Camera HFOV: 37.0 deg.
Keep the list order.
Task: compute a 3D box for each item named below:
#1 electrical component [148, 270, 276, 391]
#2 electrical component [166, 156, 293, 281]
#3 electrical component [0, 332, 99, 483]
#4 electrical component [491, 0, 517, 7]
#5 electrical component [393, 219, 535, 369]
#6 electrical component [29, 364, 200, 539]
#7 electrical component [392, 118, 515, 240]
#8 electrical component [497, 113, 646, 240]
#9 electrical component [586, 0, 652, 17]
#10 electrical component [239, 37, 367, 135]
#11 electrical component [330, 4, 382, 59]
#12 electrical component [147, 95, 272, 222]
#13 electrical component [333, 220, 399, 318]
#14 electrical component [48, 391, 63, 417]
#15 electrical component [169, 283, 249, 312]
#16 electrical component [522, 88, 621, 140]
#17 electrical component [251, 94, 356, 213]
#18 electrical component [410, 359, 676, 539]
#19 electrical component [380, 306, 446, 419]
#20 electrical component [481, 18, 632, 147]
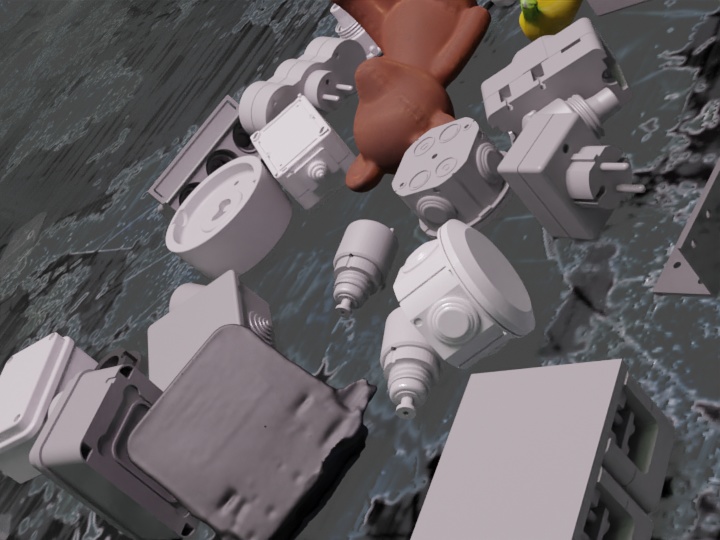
[{"bbox_3d":[-0.109,0.063,0.801,0.100,0.048,0.099,-34,40,17],"label":"electrical component"},{"bbox_3d":[-0.107,-0.038,0.925,0.108,0.060,0.108,-31,32,22],"label":"electrical component"},{"bbox_3d":[-0.284,0.120,0.947,0.078,0.057,0.113,-27,34,28],"label":"electrical component"},{"bbox_3d":[0.116,-0.259,0.930,0.035,0.061,0.035,-31,32,22],"label":"electrical component"},{"bbox_3d":[0.062,0.014,0.634,0.051,0.080,0.080,-39,30,21],"label":"electrical component"},{"bbox_3d":[-0.156,0.125,0.726,0.057,0.113,0.078,-14,41,37],"label":"electrical component"},{"bbox_3d":[0.066,-0.063,0.753,0.080,0.051,0.080,-31,32,22],"label":"electrical component"},{"bbox_3d":[0.136,-0.055,0.643,0.077,0.065,0.047,8,58,55],"label":"electrical component"},{"bbox_3d":[0.197,-0.238,0.789,0.083,0.075,0.047,-8,46,46],"label":"electrical component"},{"bbox_3d":[-0.039,-0.165,0.990,0.074,0.052,0.138,16,47,41],"label":"electrical component"},{"bbox_3d":[-0.003,-0.234,1.044,0.048,0.062,0.048,-31,32,22],"label":"electrical component"},{"bbox_3d":[-0.136,-0.092,1.020,0.121,0.079,0.063,-54,16,-17],"label":"electrical component"},{"bbox_3d":[0.000,0.000,0.766,0.040,0.040,0.078,-16,40,40],"label":"electrical component"},{"bbox_3d":[-0.224,0.131,0.872,0.077,0.044,0.079,-11,43,44],"label":"electrical component"},{"bbox_3d":[-0.118,0.030,0.874,0.065,0.044,0.044,-6,46,40],"label":"electrical component"},{"bbox_3d":[0.142,-0.095,0.710,0.062,0.048,0.048,-35,30,4],"label":"electrical component"},{"bbox_3d":[-0.042,-0.095,0.925,0.062,0.061,0.096,-40,37,5],"label":"electrical component"},{"bbox_3d":[0.080,0.123,0.491,0.089,0.061,0.150,-12,43,44],"label":"electrical component"},{"bbox_3d":[0.032,0.057,0.655,0.040,0.040,0.078,-25,35,30],"label":"electrical component"},{"bbox_3d":[0.135,-0.126,0.750,0.089,0.050,0.055,-31,32,22],"label":"electrical component"}]
